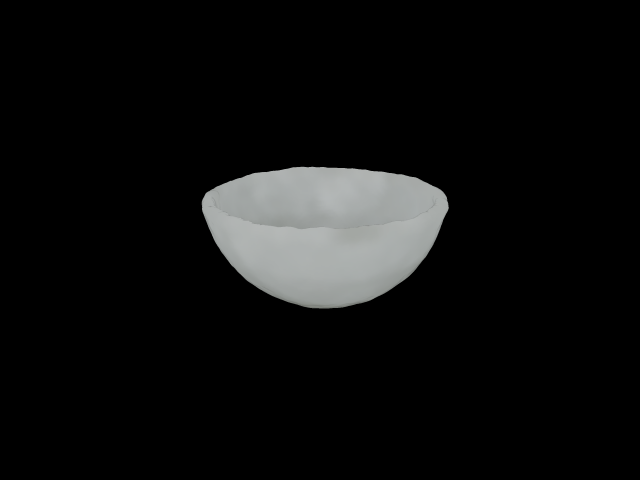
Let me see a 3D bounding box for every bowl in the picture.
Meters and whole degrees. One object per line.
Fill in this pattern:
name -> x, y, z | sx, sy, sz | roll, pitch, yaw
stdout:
bowl -> 0.004, 0.001, 0.400 | 0.167, 0.075, 0.167 | 0, 19, 0
